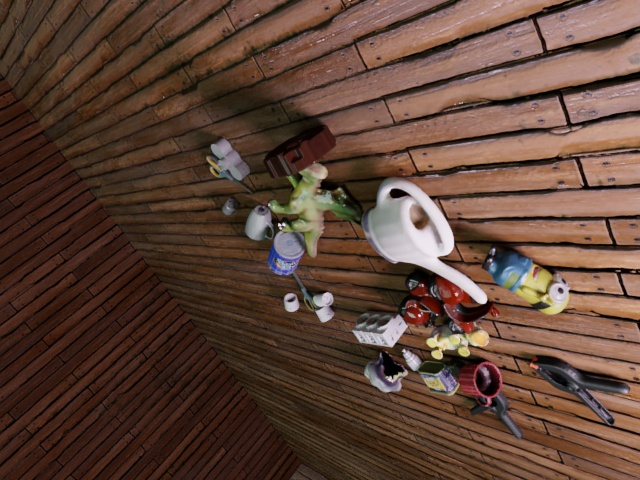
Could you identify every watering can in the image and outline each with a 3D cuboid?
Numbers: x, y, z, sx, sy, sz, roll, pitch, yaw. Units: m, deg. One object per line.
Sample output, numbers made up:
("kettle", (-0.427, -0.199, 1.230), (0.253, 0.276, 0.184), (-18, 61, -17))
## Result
("watering can", (0.225, 0.011, 1.185), (0.345, 0.105, 0.222), (57, 150, -10))

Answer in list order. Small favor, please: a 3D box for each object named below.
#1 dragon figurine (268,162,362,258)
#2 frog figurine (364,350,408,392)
("dragon figurine", (0.004, -0.070, 1.399), (0.243, 0.124, 0.401), (10, 145, 34))
("frog figurine", (0.214, 0.473, 1.771), (0.137, 0.125, 0.156), (25, 137, -2))
